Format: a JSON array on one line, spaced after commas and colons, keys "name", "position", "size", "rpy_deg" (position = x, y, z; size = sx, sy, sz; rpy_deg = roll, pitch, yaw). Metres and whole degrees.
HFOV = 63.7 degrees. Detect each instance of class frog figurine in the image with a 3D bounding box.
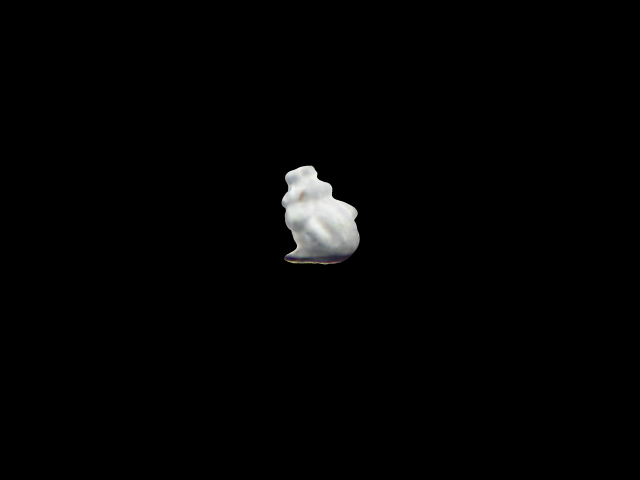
[{"name": "frog figurine", "position": [0.003, -0.043, 0.850], "size": [0.138, 0.159, 0.123], "rpy_deg": [-4, 7, -31]}]
